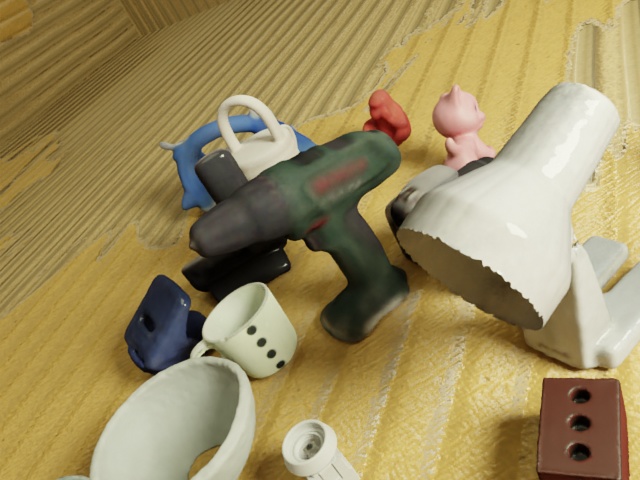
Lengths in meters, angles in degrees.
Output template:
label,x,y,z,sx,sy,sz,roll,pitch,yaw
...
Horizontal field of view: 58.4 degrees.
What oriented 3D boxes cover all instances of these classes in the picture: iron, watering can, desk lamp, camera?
label,x,y,z,sx,sy,sz,roll,pitch,yaw
iron,-0.137,-0.154,0.976,0.258,0.142,0.118,-24,33,9
watering can,-0.083,-0.120,0.837,0.100,0.194,0.173,-19,34,15
desk lamp,0.179,0.003,0.449,0.203,0.214,0.117,-41,34,-18
camera,0.156,-0.035,0.624,0.137,0.101,0.142,-37,33,-13

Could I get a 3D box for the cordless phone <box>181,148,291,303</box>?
label,x,y,z,sx,sy,sz,roll,pitch,yaw
cordless phone,-0.132,-0.019,0.744,0.148,0.185,0.094,-35,33,-9

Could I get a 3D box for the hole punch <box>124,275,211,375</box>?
label,x,y,z,sx,sy,sz,roll,pitch,yaw
hole punch,-0.192,0.109,0.701,0.101,0.091,0.108,-41,34,-18

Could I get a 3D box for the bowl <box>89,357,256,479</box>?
label,x,y,z,sx,sy,sz,roll,pitch,yaw
bowl,-0.125,0.197,0.543,0.167,0.075,0.167,-20,33,14

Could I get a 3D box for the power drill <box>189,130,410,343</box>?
label,x,y,z,sx,sy,sz,roll,pitch,yaw
power drill,0.005,0.002,0.587,0.230,0.209,0.075,-41,34,-19

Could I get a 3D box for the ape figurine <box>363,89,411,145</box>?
label,x,y,z,sx,sy,sz,roll,pitch,yaw
ape figurine,0.101,-0.190,0.889,0.076,0.092,0.077,-43,35,-21

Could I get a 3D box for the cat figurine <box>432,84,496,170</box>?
label,x,y,z,sx,sy,sz,roll,pitch,yaw
cat figurine,0.177,-0.138,0.735,0.067,0.118,0.128,-9,38,29
